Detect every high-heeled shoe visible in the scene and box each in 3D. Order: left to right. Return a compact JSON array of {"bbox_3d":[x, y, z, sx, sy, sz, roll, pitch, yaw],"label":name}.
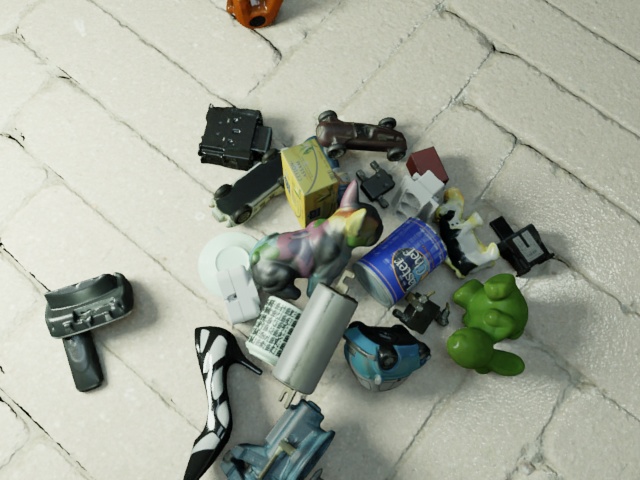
[{"bbox_3d":[-0.202,0.268,0.894,0.145,0.086,0.249,27,69,9],"label":"high-heeled shoe"}]

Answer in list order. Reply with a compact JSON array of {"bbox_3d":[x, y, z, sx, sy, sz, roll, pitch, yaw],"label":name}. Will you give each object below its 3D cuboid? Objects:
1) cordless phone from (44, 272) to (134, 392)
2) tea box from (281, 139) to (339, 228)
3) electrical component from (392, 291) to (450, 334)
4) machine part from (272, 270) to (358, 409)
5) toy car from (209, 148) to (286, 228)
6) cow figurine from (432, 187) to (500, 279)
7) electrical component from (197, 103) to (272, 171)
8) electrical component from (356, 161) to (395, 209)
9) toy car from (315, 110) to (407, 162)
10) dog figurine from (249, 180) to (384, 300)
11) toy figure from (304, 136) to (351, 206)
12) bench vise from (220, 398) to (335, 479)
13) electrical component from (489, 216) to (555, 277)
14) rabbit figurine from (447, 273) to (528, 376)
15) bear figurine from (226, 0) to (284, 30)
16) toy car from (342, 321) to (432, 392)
[{"bbox_3d":[-0.385,0.158,0.930,0.147,0.089,0.184,-18,85,-9],"label":"cordless phone"},{"bbox_3d":[-0.018,-0.090,0.964,0.068,0.169,0.098,-24,68,-9],"label":"tea box"},{"bbox_3d":[0.184,0.127,0.951,0.102,0.045,0.078,40,85,-36],"label":"electrical component"},{"bbox_3d":[-0.007,0.158,0.874,0.079,0.079,0.243,26,89,5],"label":"machine part"},{"bbox_3d":[-0.120,-0.101,1.027,0.202,0.056,0.073,-39,75,-11],"label":"toy car"},{"bbox_3d":[0.258,-0.013,1.013,0.098,0.068,0.167,-25,74,-4],"label":"cow figurine"},{"bbox_3d":[-0.163,-0.200,1.056,0.134,0.058,0.115,8,74,1],"label":"electrical component"},{"bbox_3d":[0.115,-0.108,1.057,0.063,0.021,0.094,-33,76,-13],"label":"electrical component"},{"bbox_3d":[0.087,-0.202,1.044,0.202,0.053,0.089,0,63,-25],"label":"toy car"},{"bbox_3d":[-0.002,-0.003,0.903,0.191,0.219,0.108,14,40,-24],"label":"dog figurine"},{"bbox_3d":[0.019,-0.131,1.038,0.064,0.057,0.154,-23,71,-31],"label":"toy figure"},{"bbox_3d":[-0.032,0.383,0.840,0.241,0.128,0.223,35,69,18],"label":"bench vise"},{"bbox_3d":[0.377,0.003,1.022,0.075,0.047,0.119,-26,77,-11],"label":"electrical component"},{"bbox_3d":[0.277,0.163,0.926,0.170,0.121,0.159,-39,108,-35],"label":"rabbit figurine"},{"bbox_3d":[-0.149,-0.555,1.136,0.120,0.132,0.196,-10,79,-13],"label":"bear figurine"},{"bbox_3d":[0.105,0.203,0.915,0.161,0.109,0.102,7,108,-37],"label":"toy car"}]
